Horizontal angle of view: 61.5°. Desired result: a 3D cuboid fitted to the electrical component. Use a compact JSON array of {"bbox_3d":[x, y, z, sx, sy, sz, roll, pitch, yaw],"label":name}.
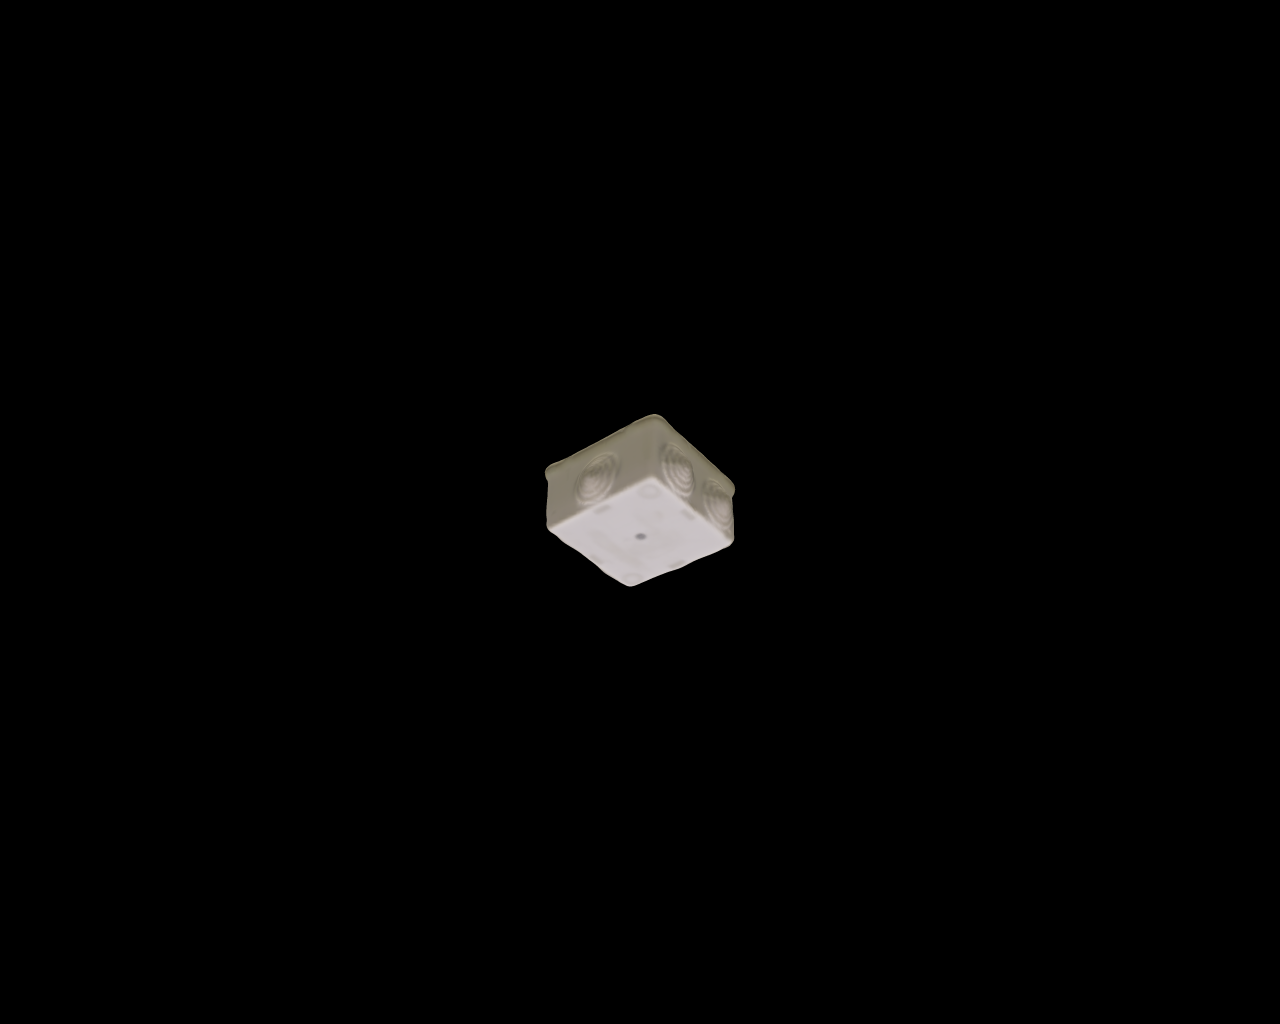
[{"bbox_3d":[0.001,-0.003,0.650,0.099,0.048,0.099,-25,-44,28],"label":"electrical component"}]
